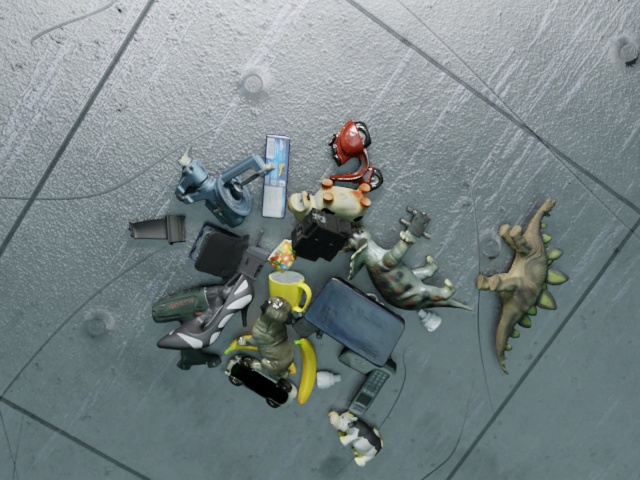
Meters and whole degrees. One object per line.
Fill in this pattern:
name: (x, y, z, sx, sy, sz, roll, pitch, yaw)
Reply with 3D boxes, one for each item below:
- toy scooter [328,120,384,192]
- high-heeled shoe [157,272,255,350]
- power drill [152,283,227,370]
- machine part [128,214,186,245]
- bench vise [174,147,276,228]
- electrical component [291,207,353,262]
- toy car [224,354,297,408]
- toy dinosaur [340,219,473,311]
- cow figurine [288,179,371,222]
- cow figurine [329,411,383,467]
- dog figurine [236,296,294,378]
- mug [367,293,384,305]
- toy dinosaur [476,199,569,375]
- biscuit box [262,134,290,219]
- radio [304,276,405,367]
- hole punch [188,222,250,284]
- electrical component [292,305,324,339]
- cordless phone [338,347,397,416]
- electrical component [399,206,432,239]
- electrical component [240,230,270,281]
toy scooter: (0.071, -0.195, 1.322, 0.135, 0.075, 0.183, -19, 104, 0)
high-heeled shoe: (-0.271, 0.169, 1.280, 0.249, 0.086, 0.145, -14, 112, -25)
power drill: (-0.300, 0.220, 1.364, 0.232, 0.086, 0.207, -7, 104, -3)
machine part: (-0.407, -0.025, 1.341, 0.139, 0.039, 0.084, 0, 104, -5)
bench vise: (-0.218, -0.142, 1.275, 0.241, 0.129, 0.223, -25, 109, 25)
electrical component: (-0.003, -0.004, 1.297, 0.115, 0.058, 0.134, 19, 132, -24)
toy car: (-0.155, 0.370, 1.407, 0.202, 0.056, 0.073, 33, 102, -6)
toy dinosaur: (0.204, 0.100, 1.358, 0.192, 0.131, 0.404, -39, 103, 16)
cow figurine: (0.017, -0.083, 1.316, 0.195, 0.085, 0.127, 4, 141, -13)
cow figurine: (0.097, 0.512, 1.435, 0.098, 0.068, 0.167, -34, 102, -3)
dog figurine: (-0.100, 0.238, 1.300, 0.172, 0.121, 0.190, 43, 139, 1)
mug: (0.115, 0.195, 1.382, 0.107, 0.081, 0.109, -9, 100, 5)
toy dinosaur: (0.517, 0.121, 1.381, 0.198, 0.105, 0.470, 18, 102, -9)
biscuit box: (-0.109, -0.156, 1.323, 0.059, 0.063, 0.202, 4, 98, -3)
radio: (0.088, 0.195, 1.315, 0.230, 0.073, 0.131, 32, 95, 6)
hole punch: (-0.257, 0.026, 1.342, 0.115, 0.092, 0.142, 23, 95, -36)
electrical component: (-0.032, 0.216, 1.393, 0.078, 0.045, 0.102, -33, 99, 1)
cordless phone: (0.100, 0.360, 1.406, 0.146, 0.089, 0.184, 28, 101, -7)
electrical component: (0.253, -0.042, 1.380, 0.094, 0.021, 0.063, 31, 95, -7)
electrical component: (-0.154, 0.036, 1.346, 0.048, 0.075, 0.119, 27, 94, -5)
